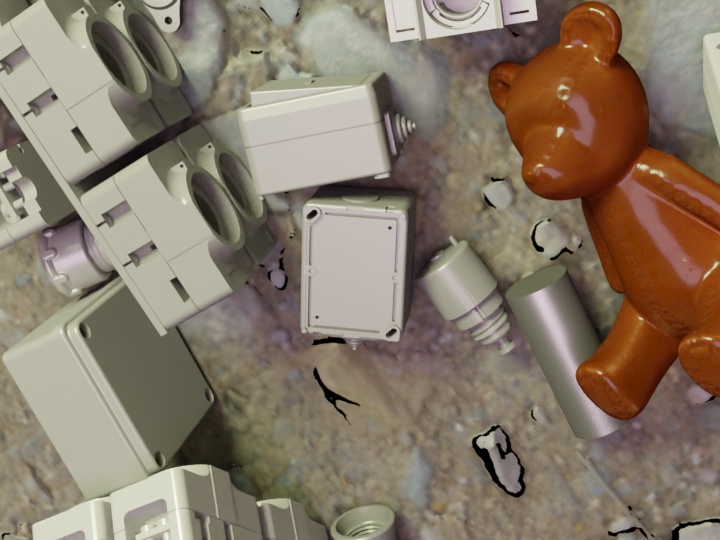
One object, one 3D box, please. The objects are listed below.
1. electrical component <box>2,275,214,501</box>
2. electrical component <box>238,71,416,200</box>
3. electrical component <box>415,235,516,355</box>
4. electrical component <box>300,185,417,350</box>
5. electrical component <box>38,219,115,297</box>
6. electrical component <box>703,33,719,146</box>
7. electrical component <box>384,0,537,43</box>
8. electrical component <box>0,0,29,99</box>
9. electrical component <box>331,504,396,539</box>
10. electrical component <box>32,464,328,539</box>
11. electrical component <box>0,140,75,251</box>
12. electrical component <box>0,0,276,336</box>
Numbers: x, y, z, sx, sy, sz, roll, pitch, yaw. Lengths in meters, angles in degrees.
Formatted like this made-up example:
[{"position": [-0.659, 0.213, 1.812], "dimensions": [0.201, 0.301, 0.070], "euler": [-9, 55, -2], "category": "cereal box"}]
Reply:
[{"position": [-0.154, 0.070, 0.676], "dimensions": [0.056, 0.108, 0.108], "euler": [-23, 102, 18], "category": "electrical component"}, {"position": [-0.016, -0.085, 0.628], "dimensions": [0.096, 0.061, 0.061], "euler": [-9, 106, 12], "category": "electrical component"}, {"position": [0.068, 0.018, 0.659], "dimensions": [0.040, 0.040, 0.078], "euler": [-35, 99, 18], "category": "electrical component"}, {"position": [0.000, 0.000, 0.653], "dimensions": [0.062, 0.061, 0.096], "euler": [5, 108, 8], "category": "electrical component"}, {"position": [-0.170, -0.013, 0.687], "dimensions": [0.062, 0.048, 0.048], "euler": [-21, 103, 8], "category": "electrical component"}, {"position": [0.219, -0.084, 0.592], "dimensions": [0.047, 0.065, 0.076], "euler": [-7, 135, 11], "category": "electrical component"}, {"position": [0.055, -0.154, 0.593], "dimensions": [0.081, 0.063, 0.042], "euler": [-6, 108, 12], "category": "electrical component"}, {"position": [-0.248, -0.140, 0.648], "dimensions": [0.099, 0.064, 0.099], "euler": [3, 108, 9], "category": "electrical component"}, {"position": [0.008, 0.192, 0.722], "dimensions": [0.045, 0.045, 0.055], "euler": [-11, 106, 13], "category": "electrical component"}, {"position": [-0.102, 0.181, 0.673], "dimensions": [0.105, 0.186, 0.060], "euler": [-23, 59, 16], "category": "electrical component"}, {"position": [-0.206, -0.048, 0.657], "dimensions": [0.056, 0.089, 0.050], "euler": [-24, 102, 16], "category": "electrical component"}, {"position": [-0.127, -0.070, 0.628], "dimensions": [0.060, 0.105, 0.186], "euler": [-29, 101, 17], "category": "electrical component"}]
